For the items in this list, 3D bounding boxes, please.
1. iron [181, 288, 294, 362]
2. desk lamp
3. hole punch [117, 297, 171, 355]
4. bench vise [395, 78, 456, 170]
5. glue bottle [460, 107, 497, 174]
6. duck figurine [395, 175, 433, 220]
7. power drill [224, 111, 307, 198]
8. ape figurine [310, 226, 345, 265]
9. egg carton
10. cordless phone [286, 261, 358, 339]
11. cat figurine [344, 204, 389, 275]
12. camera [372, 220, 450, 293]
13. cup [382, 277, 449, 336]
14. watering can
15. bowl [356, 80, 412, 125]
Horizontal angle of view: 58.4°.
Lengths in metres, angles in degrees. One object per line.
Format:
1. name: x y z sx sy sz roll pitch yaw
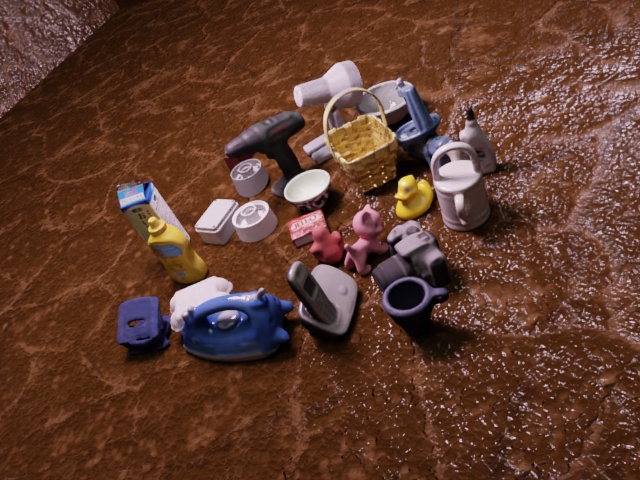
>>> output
1. iron: -0.190 0.162 1.149 0.257 0.142 0.118 -12 42 15
2. desk lamp: 0.028 -0.349 1.538 0.203 0.214 0.117 -32 40 -8
3. hole punch: -0.391 0.188 1.263 0.108 0.091 0.101 -13 41 15
4. bench vise: 0.251 -0.270 1.332 0.206 0.220 0.122 22 58 41
5. glue bottle: 0.342 -0.219 1.267 0.078 0.173 0.037 -11 42 16
6. duck figurine: 0.205 -0.107 1.284 0.077 0.086 0.105 24 60 43
7. power drill: -0.118 -0.217 1.473 0.230 0.209 0.075 -43 43 -20
8. ape figurine: 0.012 0.004 1.257 0.078 0.092 0.076 -23 40 3
9. egg carton: -0.257 0.145 1.259 0.150 0.070 0.107 -24 40 2
10. cordless phone: -0.001 0.087 1.099 0.094 0.185 0.147 -5 44 23
11. cat figurine: 0.092 -0.010 1.211 0.067 0.118 0.128 17 55 39
12. camera: 0.165 0.038 1.134 0.137 0.101 0.142 -29 40 -5
13. cup: 0.180 0.126 1.036 0.117 0.095 0.091 -12 42 16
14. watering can: 0.282 -0.124 1.178 0.101 0.194 0.172 -24 40 1
15. bowl: 0.187 -0.367 1.585 0.167 0.075 0.167 -14 41 13
